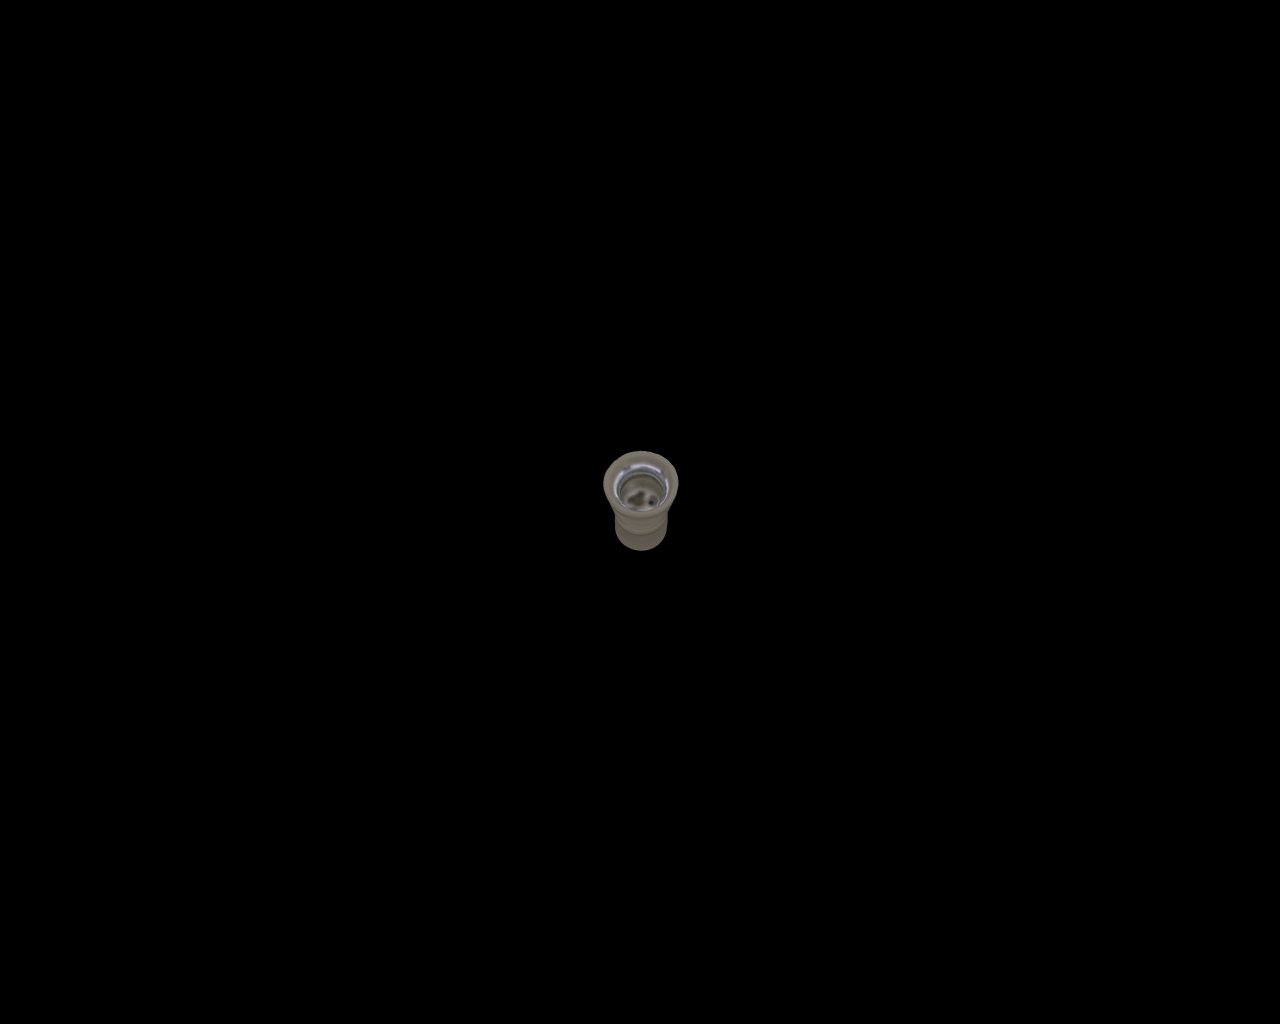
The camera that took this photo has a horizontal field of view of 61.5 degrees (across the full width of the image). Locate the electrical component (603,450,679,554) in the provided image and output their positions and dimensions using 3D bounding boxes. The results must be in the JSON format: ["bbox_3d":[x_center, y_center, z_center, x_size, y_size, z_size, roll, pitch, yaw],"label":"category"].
[{"bbox_3d":[0.001,-0.003,0.650,0.044,0.044,0.065,0,-28,0],"label":"electrical component"}]
